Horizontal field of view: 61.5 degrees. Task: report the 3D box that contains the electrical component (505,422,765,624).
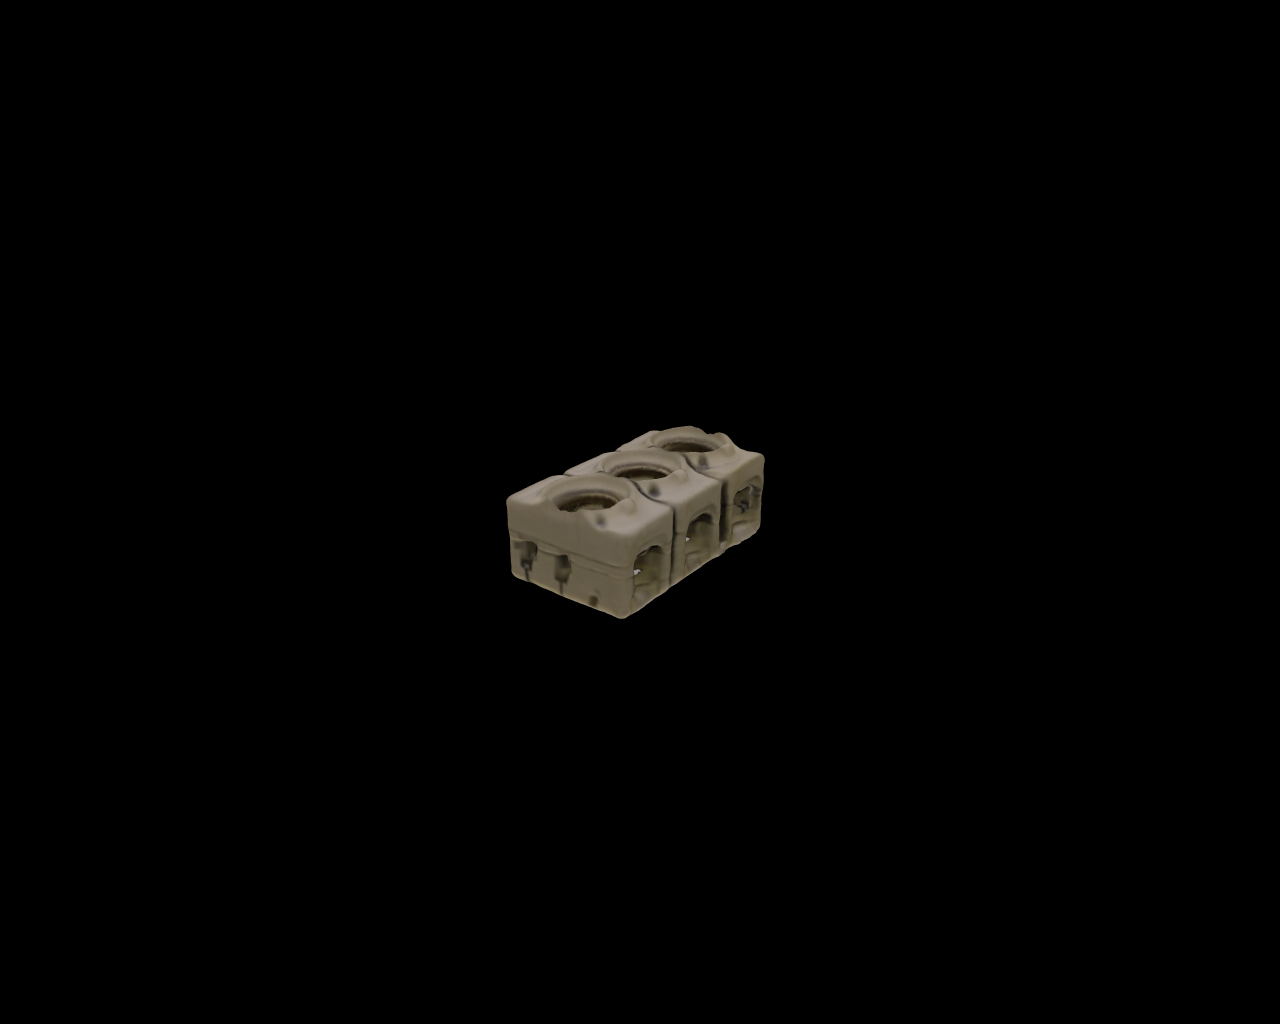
[{"bbox_3d":[0.001,-0.003,0.650,0.089,0.061,0.150,17,29,32],"label":"electrical component"}]
